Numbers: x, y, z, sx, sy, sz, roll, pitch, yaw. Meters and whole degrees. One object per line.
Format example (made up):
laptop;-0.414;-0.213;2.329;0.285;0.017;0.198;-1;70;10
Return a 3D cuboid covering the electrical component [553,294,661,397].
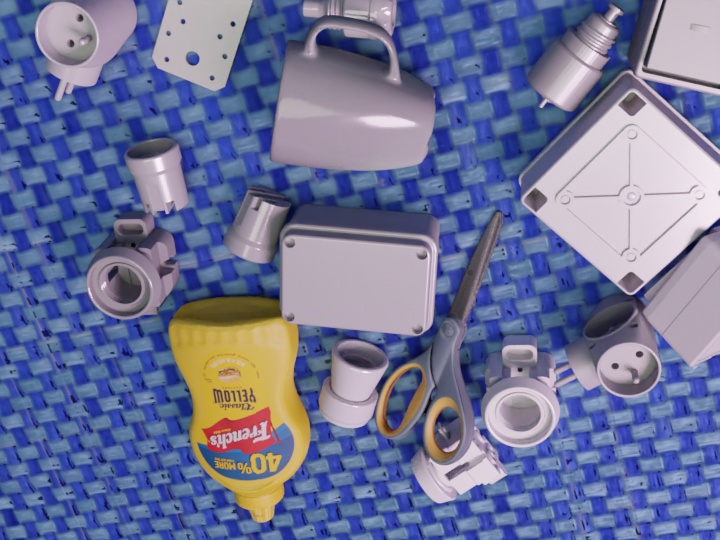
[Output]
electrical component;0.174;0.061;0.774;0.079;0.077;0.044;-30;107;20

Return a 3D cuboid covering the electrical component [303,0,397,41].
electrical component;-0.008;-0.173;0.722;0.061;0.035;0.035;7;115;8

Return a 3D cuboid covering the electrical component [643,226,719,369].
electrical component;0.247;0.009;0.730;0.061;0.062;0.096;52;137;25

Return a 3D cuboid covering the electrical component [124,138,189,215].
electrical component;-0.148;-0.068;0.790;0.040;0.040;0.046;-5;119;11

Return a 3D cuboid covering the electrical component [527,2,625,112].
electrical component;0.145;-0.141;0.709;0.040;0.040;0.078;34;115;-7

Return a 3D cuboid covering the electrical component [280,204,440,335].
electrical component;0.000;0.000;0.786;0.113;0.057;0.078;5;115;7

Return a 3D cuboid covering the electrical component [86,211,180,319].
electrical component;-0.173;0.002;0.815;0.058;0.057;0.078;-1;114;10

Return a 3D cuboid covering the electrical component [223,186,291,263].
electrical component;-0.075;-0.034;0.793;0.040;0.040;0.046;23;110;-2

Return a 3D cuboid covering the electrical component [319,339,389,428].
electrical component;-0.006;0.088;0.834;0.045;0.045;0.055;16;116;2

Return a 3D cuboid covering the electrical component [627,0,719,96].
electrical component;0.213;-0.164;0.675;0.062;0.061;0.096;13;115;3

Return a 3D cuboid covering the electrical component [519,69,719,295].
electrical component;0.182;-0.059;0.731;0.109;0.056;0.108;39;114;-9

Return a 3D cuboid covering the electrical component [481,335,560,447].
electrical component;0.121;0.097;0.810;0.058;0.057;0.078;-1;114;10

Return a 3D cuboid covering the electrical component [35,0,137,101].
electrical component;-0.192;-0.153;0.737;0.043;0.077;0.079;26;115;-4

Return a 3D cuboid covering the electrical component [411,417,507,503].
electrical component;0.074;0.152;0.850;0.055;0.048;0.066;-36;104;14
